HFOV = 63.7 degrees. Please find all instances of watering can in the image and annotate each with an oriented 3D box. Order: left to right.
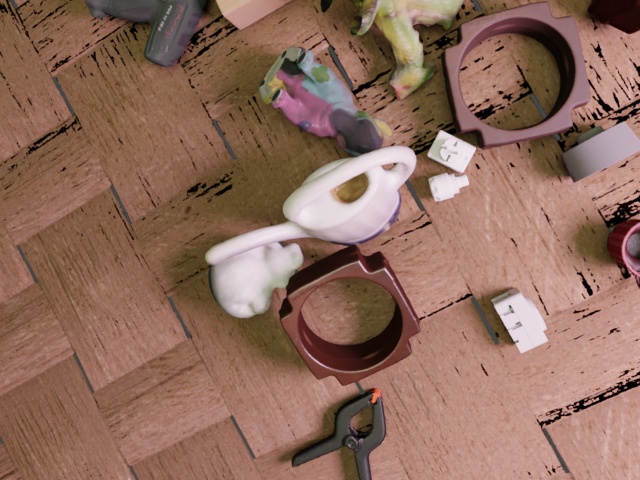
[{"bbox_3d":[0.003,-0.041,0.824,0.345,0.222,0.105,-29,70,13],"label":"watering can"}]

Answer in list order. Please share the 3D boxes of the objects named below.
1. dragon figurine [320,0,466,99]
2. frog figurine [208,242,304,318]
[{"bbox_3d":[0.135,-0.431,0.812,0.243,0.123,0.405,-3,107,-26],"label":"dragon figurine"},{"bbox_3d":[-0.108,0.062,0.901,0.158,0.122,0.139,-14,72,23],"label":"frog figurine"}]
